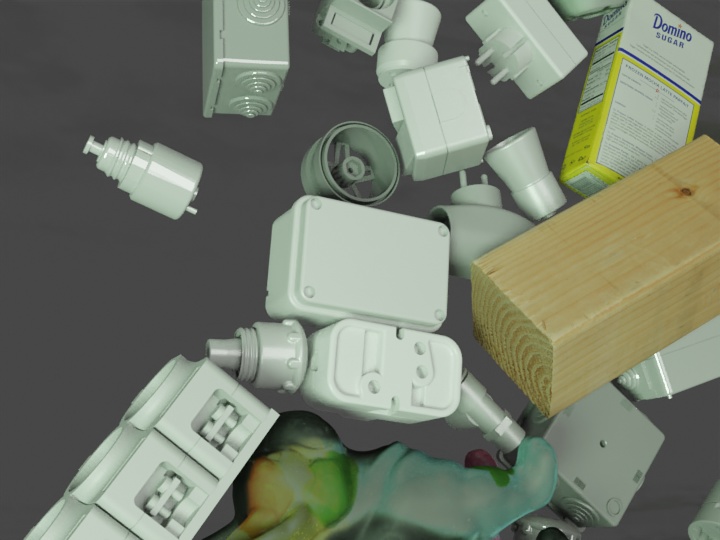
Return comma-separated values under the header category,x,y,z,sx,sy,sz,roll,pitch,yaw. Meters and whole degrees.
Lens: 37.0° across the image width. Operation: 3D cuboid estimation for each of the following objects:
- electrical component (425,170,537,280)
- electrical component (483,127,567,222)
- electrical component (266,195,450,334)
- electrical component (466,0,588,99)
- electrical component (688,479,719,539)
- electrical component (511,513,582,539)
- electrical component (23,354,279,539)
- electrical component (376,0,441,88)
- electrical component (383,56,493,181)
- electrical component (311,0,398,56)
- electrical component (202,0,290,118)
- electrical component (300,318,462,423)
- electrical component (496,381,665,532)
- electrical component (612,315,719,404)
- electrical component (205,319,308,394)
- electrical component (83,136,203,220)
category,x,y,z,sx,sy,sz,roll,pitch,yaw
electrical component,0.086,-0.036,0.782,0.077,0.043,0.079,8,65,-26
electrical component,0.127,-0.069,0.812,0.044,0.044,0.065,-34,98,-29
electrical component,0.000,0.000,0.722,0.113,0.057,0.078,11,73,-23
electrical component,0.118,-0.171,0.829,0.076,0.047,0.083,-44,98,-28
electrical component,0.284,0.190,0.815,0.055,0.055,0.047,45,59,-9
electrical component,0.124,0.201,0.739,0.048,0.048,0.062,19,76,-21
electrical component,-0.126,0.126,0.609,0.062,0.089,0.150,41,63,-11
electrical component,0.036,-0.163,0.788,0.045,0.045,0.055,12,73,-23
electrical component,0.052,-0.102,0.762,0.061,0.096,0.061,-16,83,0
electrical component,-0.003,-0.190,0.766,0.042,0.064,0.081,26,68,-19
electrical component,-0.075,-0.154,0.702,0.048,0.099,0.099,1,77,-13
electrical component,0.011,0.069,0.709,0.095,0.059,0.053,12,72,-23
electrical component,0.161,0.127,0.773,0.100,0.048,0.099,43,63,-10
electrical component,0.229,0.063,0.815,0.096,0.062,0.061,-14,84,-28
electrical component,-0.066,0.054,0.684,0.062,0.048,0.048,4,75,-18
electrical component,-0.136,-0.063,0.681,0.078,0.040,0.040,25,67,-18
